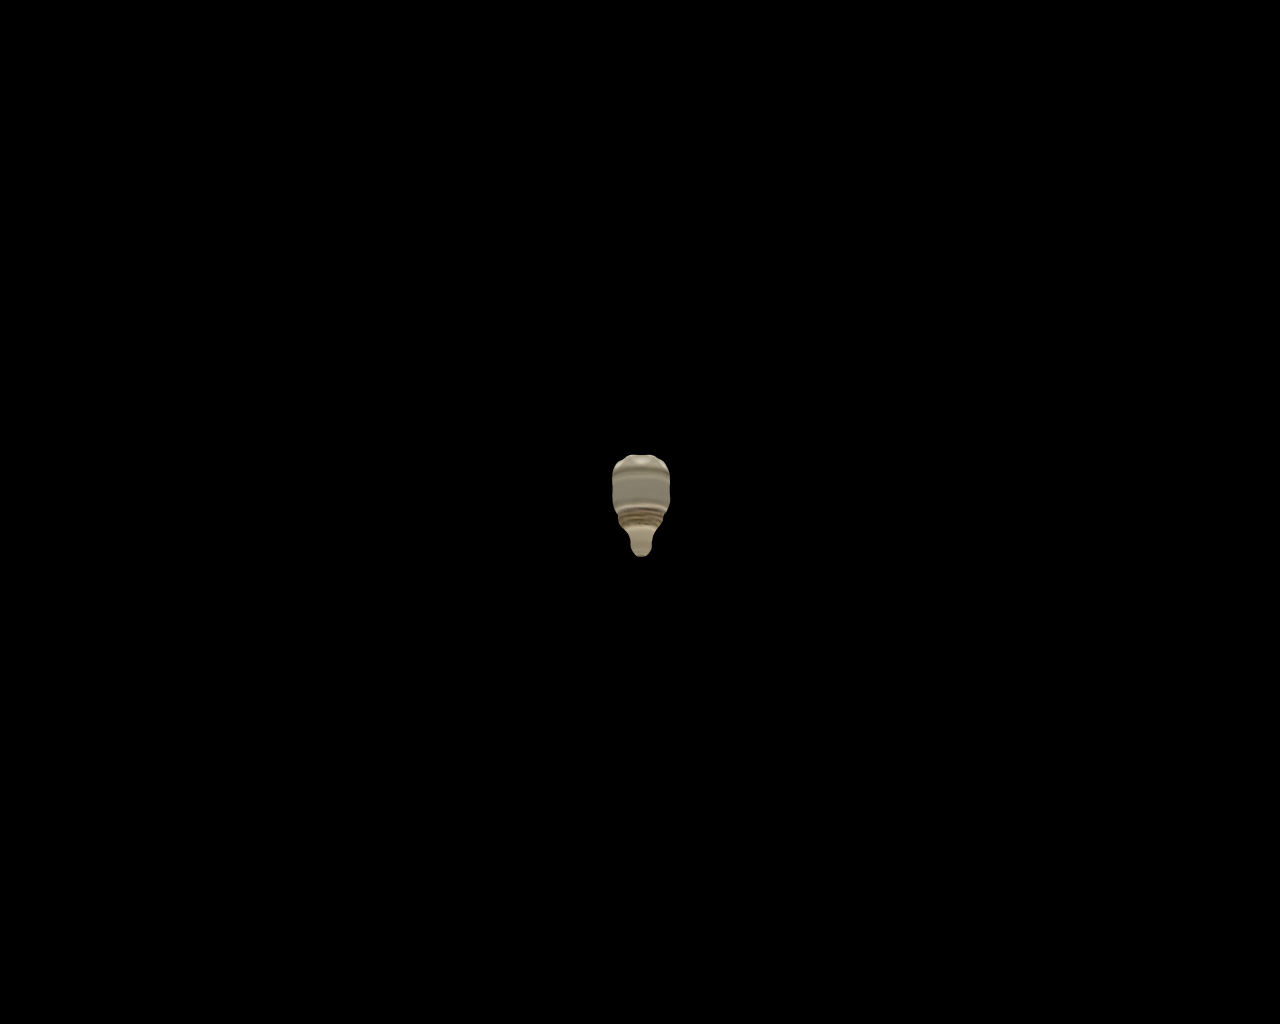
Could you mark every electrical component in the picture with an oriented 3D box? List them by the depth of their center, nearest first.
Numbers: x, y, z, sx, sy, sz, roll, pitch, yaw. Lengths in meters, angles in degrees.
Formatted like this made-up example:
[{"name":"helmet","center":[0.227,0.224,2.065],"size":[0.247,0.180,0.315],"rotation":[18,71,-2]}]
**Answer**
[{"name":"electrical component","center":[0.001,-0.003,0.650],"size":[0.035,0.061,0.035],"rotation":[0,-14,0]}]
